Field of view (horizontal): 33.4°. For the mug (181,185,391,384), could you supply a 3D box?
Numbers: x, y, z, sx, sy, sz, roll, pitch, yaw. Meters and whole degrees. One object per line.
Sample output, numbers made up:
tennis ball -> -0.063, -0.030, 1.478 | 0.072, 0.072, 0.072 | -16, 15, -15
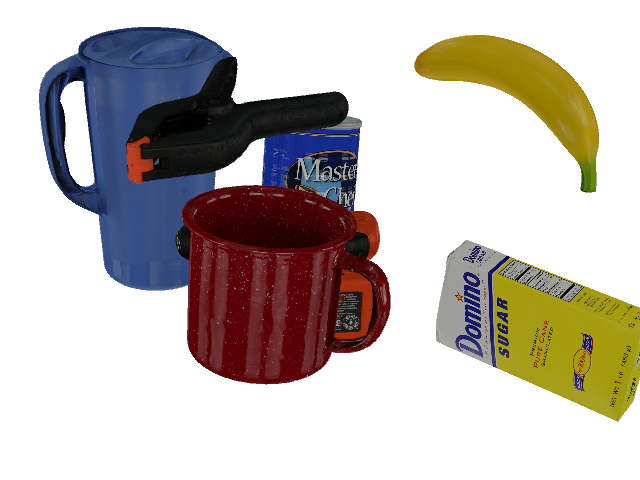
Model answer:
mug -> -0.019, 0.026, 0.573 | 0.117, 0.081, 0.093 | 12, 24, 15

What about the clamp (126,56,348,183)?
clamp -> -0.077, -0.088, 0.756 | 0.171, 0.039, 0.120 | -24, 34, -38

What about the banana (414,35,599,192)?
banana -> 0.143, -0.115, 0.803 | 0.037, 0.070, 0.198 | 2, 32, -44

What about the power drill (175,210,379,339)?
power drill -> -0.029, 0.022, 0.902 | 0.184, 0.057, 0.188 | -4, 23, -7

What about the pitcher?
pitcher -> -0.171, -0.076, 1.034 | 0.149, 0.243, 0.144 | 10, 27, 14

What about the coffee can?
coffee can -> -0.012, -0.062, 1.140 | 0.103, 0.140, 0.103 | 4, 12, -1

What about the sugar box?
sugar box -> 0.186, 0.074, 0.907 | 0.176, 0.093, 0.048 | 20, 33, 26
